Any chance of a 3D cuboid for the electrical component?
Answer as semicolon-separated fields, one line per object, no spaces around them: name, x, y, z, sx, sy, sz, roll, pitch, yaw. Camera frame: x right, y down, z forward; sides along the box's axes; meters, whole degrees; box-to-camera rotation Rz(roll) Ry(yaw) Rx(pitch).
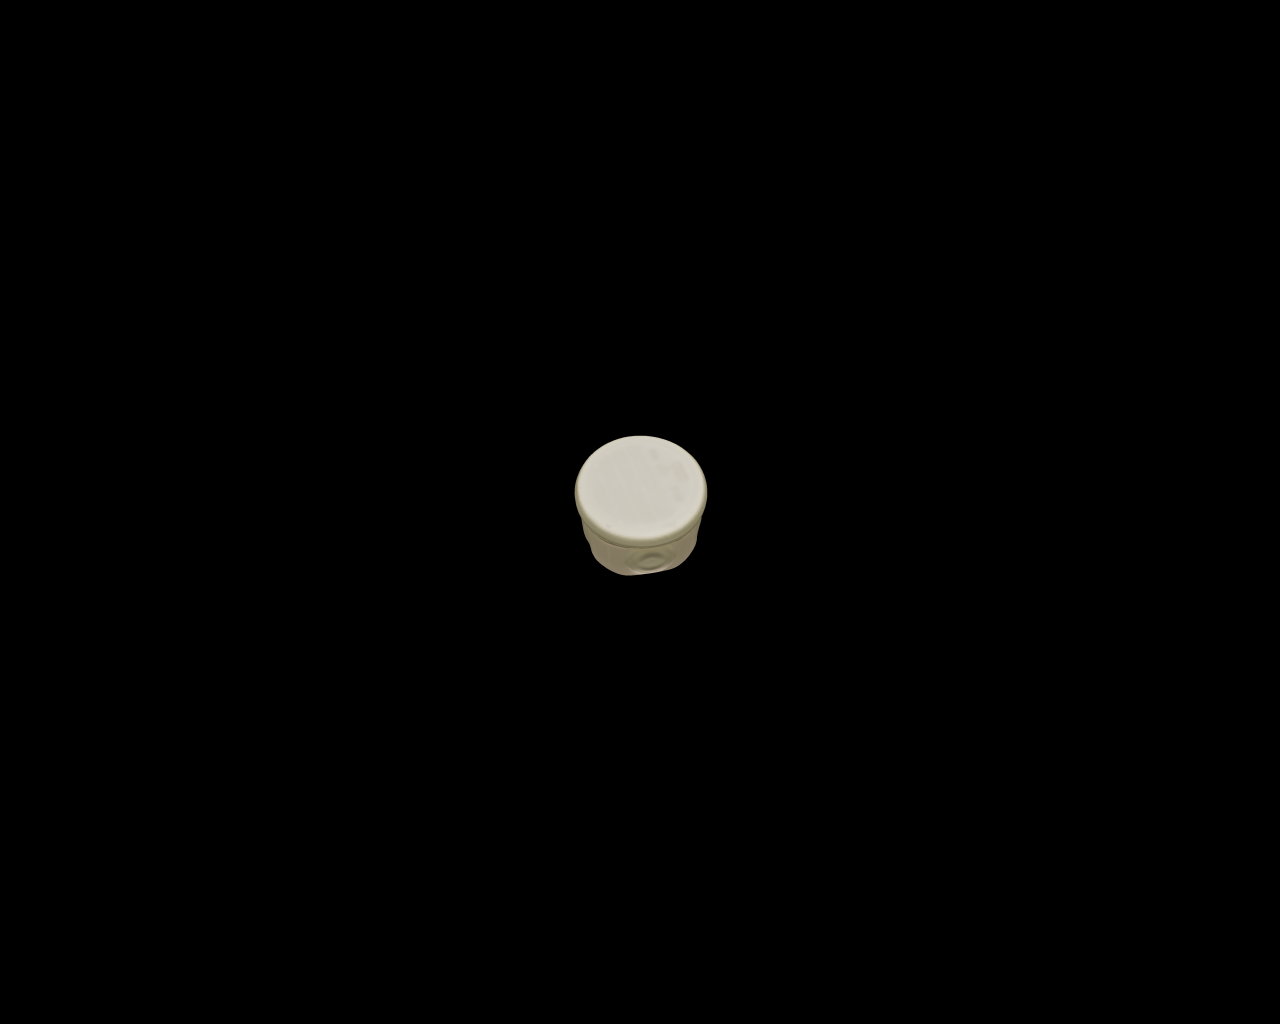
electrical component;0.001;-0.003;0.650;0.080;0.080;0.050;0;-34;0
